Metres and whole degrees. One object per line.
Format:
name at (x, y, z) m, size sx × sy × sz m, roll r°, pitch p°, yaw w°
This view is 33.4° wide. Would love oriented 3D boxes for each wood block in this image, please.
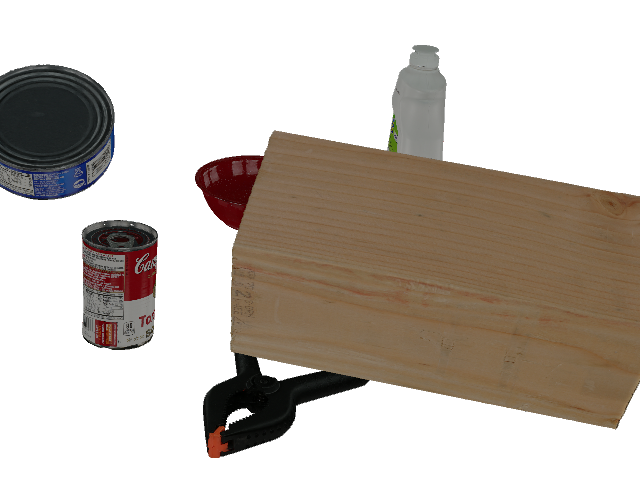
wood block at (0.063, 0.020, 0.561) m, size 0.206 × 0.090 × 0.090 m, roll 11°, pitch -43°, yaw 5°

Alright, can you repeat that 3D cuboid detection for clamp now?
clamp at (-0.048, 0.159, 1.097) m, size 0.165 × 0.036 × 0.209 m, roll 11°, pitch 27°, yaw 16°

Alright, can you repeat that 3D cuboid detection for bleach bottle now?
bleach bottle at (0.102, -0.084, 1.162) m, size 0.068 × 0.251 × 0.102 m, roll 0°, pitch 26°, yaw -9°

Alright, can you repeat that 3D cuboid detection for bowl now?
bowl at (-0.075, -0.051, 1.313) m, size 0.162 × 0.055 × 0.162 m, roll 4°, pitch 25°, yaw -2°

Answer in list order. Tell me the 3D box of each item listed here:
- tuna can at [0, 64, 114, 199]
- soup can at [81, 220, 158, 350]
tuna can at (-0.172, -0.068, 0.668) m, size 0.086 × 0.086 × 0.034 m, roll 0°, pitch -35°, yaw -10°
soup can at (-0.185, 0.041, 0.976) m, size 0.068 × 0.102 × 0.068 m, roll 5°, pitch 21°, yaw -2°
